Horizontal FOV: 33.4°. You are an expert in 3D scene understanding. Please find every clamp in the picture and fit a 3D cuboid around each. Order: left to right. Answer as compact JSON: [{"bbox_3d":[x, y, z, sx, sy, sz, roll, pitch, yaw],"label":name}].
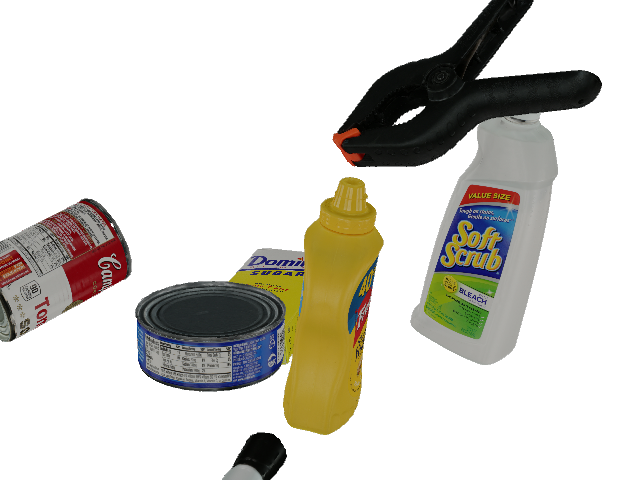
[{"bbox_3d":[0.093,-0.092,0.690,0.039,0.171,0.120,48,8,-41],"label":"clamp"}]

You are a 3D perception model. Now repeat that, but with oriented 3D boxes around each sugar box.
[{"bbox_3d":[-0.050,0.061,1.070,0.093,0.048,0.176,5,26,16],"label":"sugar box"}]

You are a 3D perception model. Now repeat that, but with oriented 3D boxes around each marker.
[{"bbox_3d":[-0.041,0.111,0.413,0.020,0.020,0.121,0,23,21],"label":"marker"}]

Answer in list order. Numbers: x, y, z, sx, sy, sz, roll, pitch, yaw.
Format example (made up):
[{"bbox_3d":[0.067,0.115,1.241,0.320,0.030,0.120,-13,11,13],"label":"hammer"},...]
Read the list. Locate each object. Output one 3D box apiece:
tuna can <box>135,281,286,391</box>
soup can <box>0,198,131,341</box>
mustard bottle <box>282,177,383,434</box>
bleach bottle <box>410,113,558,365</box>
[{"bbox_3d":[-0.063,0.054,0.613,0.086,0.034,0.086,1,19,-1],"label":"tuna can"},{"bbox_3d":[-0.198,0.021,0.771,0.102,0.068,0.069,-31,18,-33],"label":"soup can"},{"bbox_3d":[0.012,0.043,0.803,0.058,0.192,0.096,13,26,11],"label":"mustard bottle"},{"bbox_3d":[0.149,-0.016,0.949,0.103,0.251,0.067,28,37,32],"label":"bleach bottle"}]
